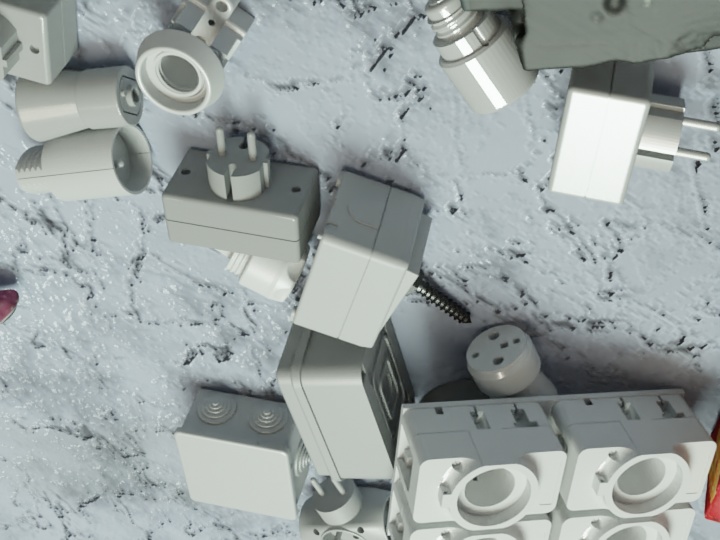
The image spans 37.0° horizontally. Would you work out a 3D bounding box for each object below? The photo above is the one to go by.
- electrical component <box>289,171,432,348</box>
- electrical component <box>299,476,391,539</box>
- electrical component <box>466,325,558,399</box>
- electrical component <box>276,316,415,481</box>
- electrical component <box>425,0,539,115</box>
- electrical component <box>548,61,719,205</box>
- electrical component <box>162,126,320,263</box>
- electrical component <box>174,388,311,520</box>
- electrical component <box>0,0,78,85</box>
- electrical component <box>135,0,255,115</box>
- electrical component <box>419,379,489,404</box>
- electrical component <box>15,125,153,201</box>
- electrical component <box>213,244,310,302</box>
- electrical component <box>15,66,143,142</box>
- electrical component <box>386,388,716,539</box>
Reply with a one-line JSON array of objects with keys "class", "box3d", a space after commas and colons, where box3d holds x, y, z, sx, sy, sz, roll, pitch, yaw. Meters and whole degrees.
[{"class": "electrical component", "box3d": [0.000, 0.000, 0.647, 0.061, 0.061, 0.096, 19, 136, -2]}, {"class": "electrical component", "box3d": [-0.013, 0.189, 0.850, 0.077, 0.044, 0.079, -10, 128, 28]}, {"class": "electrical component", "box3d": [0.098, 0.069, 0.693, 0.045, 0.045, 0.055, -11, 128, 28]}, {"class": "electrical component", "box3d": [-0.007, 0.079, 0.717, 0.057, 0.078, 0.113, -3, 132, 18]}, {"class": "electrical component", "box3d": [0.056, -0.113, 0.532, 0.040, 0.040, 0.078, -20, 124, 34]}, {"class": "electrical component", "box3d": [0.140, -0.071, 0.539, 0.077, 0.047, 0.065, 12, 136, 9]}, {"class": "electrical component", "box3d": [-0.070, -0.052, 0.632, 0.083, 0.047, 0.075, 10, 135, 10]}, {"class": "electrical component", "box3d": [-0.087, 0.140, 0.825, 0.100, 0.048, 0.099, 8, 135, 12]}, {"class": "electrical component", "box3d": [-0.200, -0.127, 0.584, 0.066, 0.076, 0.047, 16, 136, 4]}, {"class": "electrical component", "box3d": [-0.090, -0.115, 0.571, 0.048, 0.055, 0.066, 33, 135, -13]}, {"class": "electrical component", "box3d": [0.086, 0.134, 0.750, 0.108, 0.060, 0.108, 10, 135, 10]}, {"class": "electrical component", "box3d": [-0.174, -0.064, 0.659, 0.081, 0.043, 0.043, -4, 131, 22]}, {"class": "electrical component", "box3d": [-0.066, -0.010, 0.674, 0.062, 0.043, 0.043, 27, 136, -6]}, {"class": "electrical component", "box3d": [-0.160, -0.099, 0.624, 0.065, 0.044, 0.044, -2, 132, 15]}, {"class": "electrical component", "box3d": [0.118, 0.139, 0.676, 0.186, 0.060, 0.105, -2, 121, -11]}]
